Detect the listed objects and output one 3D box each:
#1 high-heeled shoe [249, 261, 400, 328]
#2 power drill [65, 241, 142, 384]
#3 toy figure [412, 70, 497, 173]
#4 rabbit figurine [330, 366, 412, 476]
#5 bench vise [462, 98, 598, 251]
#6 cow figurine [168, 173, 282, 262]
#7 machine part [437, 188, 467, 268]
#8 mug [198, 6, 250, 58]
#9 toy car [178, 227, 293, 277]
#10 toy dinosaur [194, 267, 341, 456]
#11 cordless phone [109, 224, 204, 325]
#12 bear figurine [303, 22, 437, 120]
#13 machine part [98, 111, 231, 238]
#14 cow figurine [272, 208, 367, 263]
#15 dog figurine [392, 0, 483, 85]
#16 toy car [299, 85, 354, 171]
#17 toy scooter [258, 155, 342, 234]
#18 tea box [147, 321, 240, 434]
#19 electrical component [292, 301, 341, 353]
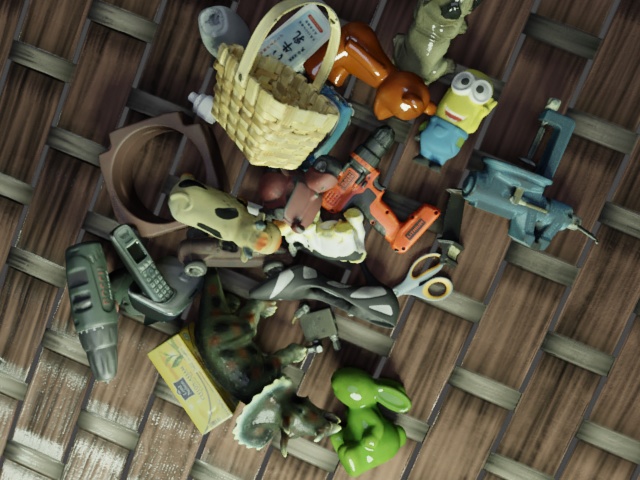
[{"bbox_3d":[0.011,0.114,0.939,0.249,0.086,0.145,-14,62,-10],"label":"high-heeled shoe"},{"bbox_3d":[-0.361,0.114,0.939,0.086,0.207,0.232,-16,91,13],"label":"power drill"},{"bbox_3d":[0.225,-0.205,0.919,0.082,0.089,0.180,24,106,-14],"label":"toy figure"},{"bbox_3d":[0.083,0.303,0.953,0.159,0.121,0.170,-17,96,0],"label":"rabbit figurine"},{"bbox_3d":[0.364,-0.110,0.896,0.224,0.129,0.240,20,100,0],"label":"bench vise"},{"bbox_3d":[-0.151,-0.035,0.871,0.195,0.127,0.085,25,101,-11],"label":"cow figurine"},{"bbox_3d":[0.234,-0.021,0.941,0.039,0.084,0.138,7,86,36],"label":"machine part"},{"bbox_3d":[-0.170,-0.349,0.930,0.081,0.107,0.109,-6,92,7],"label":"mug"},{"bbox_3d":[-0.148,0.019,0.951,0.202,0.089,0.053,1,138,-7],"label":"toy car"},{"bbox_3d":[-0.138,0.190,0.913,0.405,0.192,0.131,48,115,8],"label":"toy dinosaur"},{"bbox_3d":[-0.293,0.043,0.944,0.089,0.147,0.184,-17,110,23],"label":"cordless phone"},{"bbox_3d":[0.089,-0.255,0.884,0.132,0.120,0.196,-40,84,28],"label":"bear figurine"},{"bbox_3d":[-0.276,-0.116,0.971,0.201,0.087,0.201,-16,95,7],"label":"machine part"},{"bbox_3d":[-0.002,-0.004,0.949,0.168,0.068,0.098,4,133,25],"label":"cow figurine"},{"bbox_3d":[0.179,-0.331,0.857,0.121,0.190,0.172,16,98,4],"label":"dog figurine"},{"bbox_3d":[-0.017,-0.194,0.932,0.161,0.103,0.109,-44,91,9],"label":"toy car"},{"bbox_3d":[-0.047,-0.069,0.908,0.075,0.184,0.135,31,66,-38],"label":"toy scooter"},{"bbox_3d":[-0.214,0.237,0.941,0.068,0.098,0.169,-35,90,5],"label":"tea box"},{"bbox_3d":[-0.008,0.161,0.988,0.078,0.045,0.102,-11,93,8],"label":"electrical component"}]
